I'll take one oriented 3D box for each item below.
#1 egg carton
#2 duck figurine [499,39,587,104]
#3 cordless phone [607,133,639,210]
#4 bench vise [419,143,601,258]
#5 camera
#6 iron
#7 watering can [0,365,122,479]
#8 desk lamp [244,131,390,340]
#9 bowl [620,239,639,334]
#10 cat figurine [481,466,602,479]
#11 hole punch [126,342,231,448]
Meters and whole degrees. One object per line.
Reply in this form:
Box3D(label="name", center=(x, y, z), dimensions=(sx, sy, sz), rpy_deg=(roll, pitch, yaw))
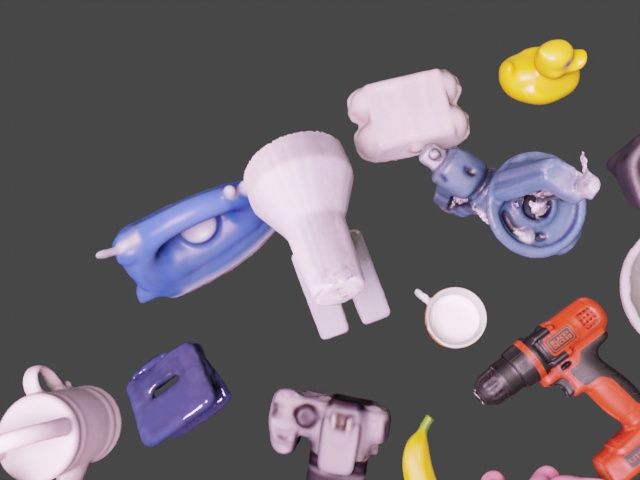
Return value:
Box3D(label="egg carton", center=(0.114, -0.160, 0.747), dimensions=(0.150, 0.069, 0.107), rpy_deg=(-13, 79, 4))
Box3D(label="duck figurine", center=(0.285, -0.222, 0.729), dimensions=(0.104, 0.086, 0.077), rpy_deg=(1, 81, 7))
Box3D(label="cordless phone", center=(0.422, -0.113, 0.644), dimensions=(0.147, 0.185, 0.094), rpy_deg=(-44, 78, -2))
Box3D(label="bench vise", center=(0.209, -0.050, 0.641), dimensions=(0.207, 0.220, 0.121), rpy_deg=(10, 82, 8))
Box3D(label="camera", center=(0.005, 0.252, 0.674), dimensions=(0.143, 0.101, 0.137), rpy_deg=(8, 81, 8))
Box3D(label="iron", center=(-0.146, -0.024, 0.717), dimensions=(0.258, 0.141, 0.118), rpy_deg=(-29, 78, 1))
Box3D(label="watering can", center=(-0.316, 0.235, 0.666), dimensions=(0.101, 0.194, 0.172), rpy_deg=(-40, 78, -1))
Box3D(label="desk lamp", center=(0.006, 0.002, 0.658), dimensions=(0.118, 0.213, 0.203), rpy_deg=(-22, 79, 3))
Box3D(label="bowl", center=(0.427, 0.061, 0.671), dimensions=(0.167, 0.075, 0.167), rpy_deg=(-1, 80, 6))
Box3D(label="cat figurine", center=(0.249, 0.294, 0.630), dimensions=(0.127, 0.118, 0.067), rpy_deg=(-11, 79, 5))
Box3D(label="hole punch", center=(-0.183, 0.189, 0.711), dimensions=(0.108, 0.091, 0.101), rpy_deg=(-36, 78, 0))
